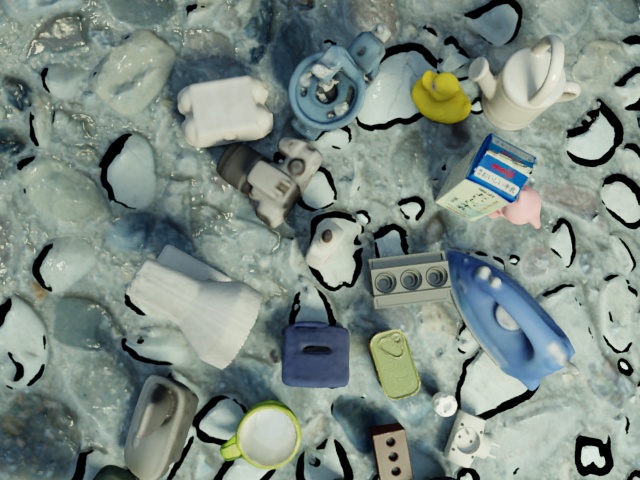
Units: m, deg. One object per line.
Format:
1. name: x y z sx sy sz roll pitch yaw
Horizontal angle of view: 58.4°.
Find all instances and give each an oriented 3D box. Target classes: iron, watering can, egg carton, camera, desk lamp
1. iron: 0.288 0.108 0.879 0.119 0.141 0.258 -40 86 -5
2. watering can: 0.320 -0.246 0.894 0.173 0.194 0.101 -13 84 -3
3. egg carton: -0.154 -0.209 0.938 0.150 0.069 0.107 -11 84 -3
4. camera: -0.086 -0.113 0.914 0.137 0.101 0.143 33 84 2
5. desk lamp: -0.184 0.089 0.831 0.203 0.213 0.118 28 84 2

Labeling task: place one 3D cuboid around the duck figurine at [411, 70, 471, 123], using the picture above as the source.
1. duck figurine: 0.206 -0.243 0.944 0.104 0.086 0.077 33 84 2

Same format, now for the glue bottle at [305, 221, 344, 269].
1. glue bottle: 0.008 0.003 0.867 0.037 0.173 0.078 32 84 3

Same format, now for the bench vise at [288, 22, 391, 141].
1. bench vise: 0.025 -0.266 0.874 0.121 0.219 0.207 23 83 1

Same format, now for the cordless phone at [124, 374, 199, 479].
1. cordless phone: -0.246 0.277 0.823 0.094 0.185 0.148 13 83 0

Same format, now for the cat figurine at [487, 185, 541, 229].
1. cat figurine: 0.311 -0.077 0.913 0.067 0.117 0.128 -3 84 -2

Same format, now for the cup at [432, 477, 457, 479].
1. cup: 0.176 0.404 0.866 0.118 0.095 0.092 -21 84 -4

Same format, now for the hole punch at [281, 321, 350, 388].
1. hole punch: -0.008 0.177 0.888 0.108 0.091 0.101 1 83 -1

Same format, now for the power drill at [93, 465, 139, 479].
1. power drill: -0.323 0.413 0.793 0.075 0.208 0.230 31 84 2
